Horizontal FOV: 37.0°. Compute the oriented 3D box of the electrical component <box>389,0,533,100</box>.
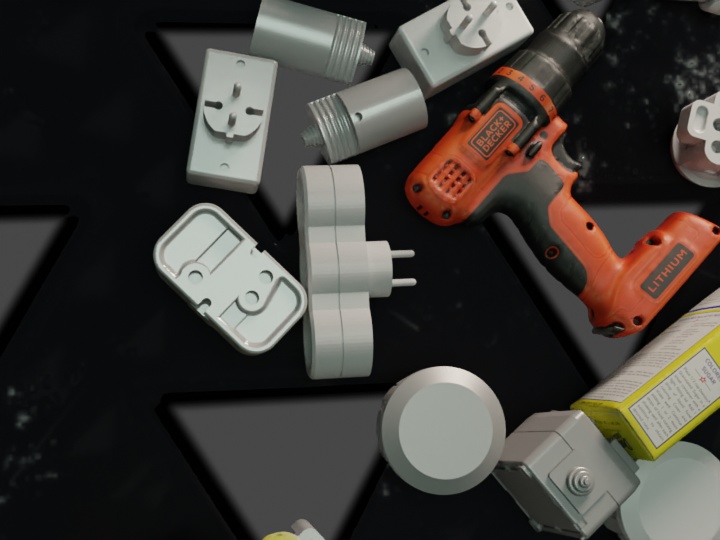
[{"bbox_3d":[0.072,-0.160,0.716,0.083,0.076,0.047,-30,89,-11],"label":"electrical component"}]

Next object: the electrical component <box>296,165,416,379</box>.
[{"bbox_3d":[0.000,0.000,0.699,0.074,0.052,0.138,-2,84,-10],"label":"electrical component"}]

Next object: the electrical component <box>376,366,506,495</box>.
[{"bbox_3d":[0.050,0.103,0.697,0.080,0.051,0.080,1,84,-9],"label":"electrical component"}]

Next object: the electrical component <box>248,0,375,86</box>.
[{"bbox_3d":[-0.030,-0.151,0.715,0.081,0.043,0.043,14,82,-8],"label":"electrical component"}]

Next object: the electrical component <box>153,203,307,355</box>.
[{"bbox_3d":[-0.083,0.008,0.681,0.095,0.059,0.053,44,79,-2],"label":"electrical component"}]

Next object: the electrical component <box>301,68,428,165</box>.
[{"bbox_3d":[-0.001,-0.100,0.714,0.081,0.043,0.043,-22,88,-11],"label":"electrical component"}]

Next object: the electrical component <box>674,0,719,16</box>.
[{"bbox_3d":[0.247,-0.208,0.765,0.055,0.045,0.045,13,82,-8],"label":"electrical component"}]

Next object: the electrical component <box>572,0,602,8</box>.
[{"bbox_3d":[0.183,-0.213,0.758,0.065,0.044,0.044,-15,86,-15],"label":"electrical component"}]

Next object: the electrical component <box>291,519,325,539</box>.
[{"bbox_3d":[-0.021,0.206,0.671,0.050,0.056,0.089,-42,92,-11],"label":"electrical component"}]

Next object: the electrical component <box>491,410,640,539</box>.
[{"bbox_3d":[0.131,0.127,0.684,0.061,0.096,0.061,-40,91,-15],"label":"electrical component"}]

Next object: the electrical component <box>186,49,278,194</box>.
[{"bbox_3d":[-0.081,-0.098,0.684,0.047,0.076,0.083,9,83,-8],"label":"electrical component"}]

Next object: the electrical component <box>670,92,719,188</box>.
[{"bbox_3d":[0.252,-0.089,0.747,0.078,0.057,0.058,15,82,-7],"label":"electrical component"}]

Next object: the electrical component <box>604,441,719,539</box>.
[{"bbox_3d":[0.201,0.152,0.714,0.080,0.051,0.080,1,87,-12],"label":"electrical component"}]
